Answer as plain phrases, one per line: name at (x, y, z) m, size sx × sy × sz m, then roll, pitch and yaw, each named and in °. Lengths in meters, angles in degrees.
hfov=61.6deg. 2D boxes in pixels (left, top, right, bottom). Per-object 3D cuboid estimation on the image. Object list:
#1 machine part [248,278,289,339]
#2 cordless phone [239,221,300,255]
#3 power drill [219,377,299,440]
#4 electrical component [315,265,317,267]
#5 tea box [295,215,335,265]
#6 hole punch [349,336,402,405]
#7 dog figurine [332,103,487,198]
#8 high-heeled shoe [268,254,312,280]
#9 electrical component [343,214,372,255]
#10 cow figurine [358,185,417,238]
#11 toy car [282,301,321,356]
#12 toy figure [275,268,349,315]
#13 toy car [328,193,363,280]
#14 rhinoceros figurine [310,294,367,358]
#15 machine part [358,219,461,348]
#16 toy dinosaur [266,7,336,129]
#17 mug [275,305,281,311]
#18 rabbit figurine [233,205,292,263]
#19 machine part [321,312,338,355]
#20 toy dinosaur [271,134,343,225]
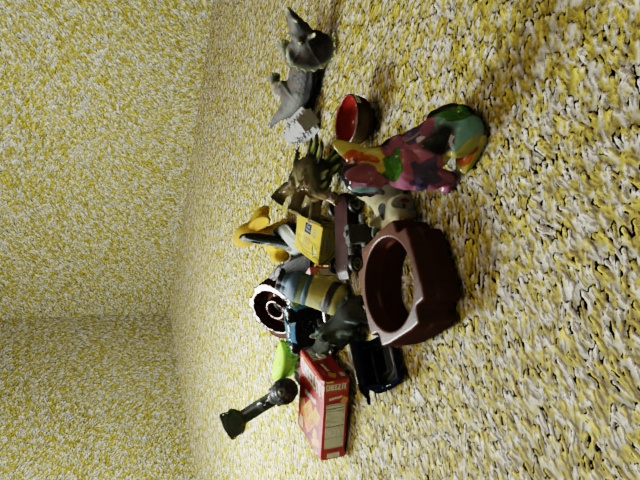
machine part at (-0.118, 0.191, 1.526) m, size 0.180 × 0.056 × 0.179 m, roll 16°, pitch 124°, yaw 26°
cordless phone at (-0.123, -0.010, 1.495) m, size 0.147 × 0.184 × 0.088 m, roll 164°, pitch 110°, yaw -66°
power drill at (-0.149, 0.414, 1.358) m, size 0.086 × 0.207 × 0.232 m, roll 52°, pitch -179°, yaw 12°
electrical component at (-0.028, 0.121, 1.443) m, size 0.102 × 0.045 × 0.078 m, roll 131°, pitch 133°, yaw -56°
tea box at (-0.003, -0.004, 1.364) m, size 0.170 × 0.068 × 0.098 m, roll -149°, pitch 62°, yaw -64°
hole punch at (0.113, 0.250, 1.091) m, size 0.115 × 0.092 × 0.142 m, roll 73°, pitch -178°, yaw -64°
dog figurine at (0.135, -0.142, 0.875) m, size 0.191 × 0.219 × 0.108 m, roll 120°, pitch 140°, yaw -49°
high-heeled shoe at (-0.080, 0.080, 1.572) m, size 0.248 × 0.086 × 0.145 m, roll -44°, pitch 16°, yaw 36°
electrical component at (0.082, -0.013, 1.176) m, size 0.021 × 0.063 × 0.094 m, roll 149°, pitch 120°, yaw -63°
cow figurine at (0.124, -0.083, 1.062) m, size 0.195 × 0.085 × 0.127 m, roll 51°, pitch 128°, yaw 53°
toy car at (-0.043, 0.216, 1.411) m, size 0.103 × 0.109 × 0.161 m, roll -139°, pitch 46°, yaw -69°
toy figure at (-0.019, 0.124, 1.272) m, size 0.082 × 0.180 × 0.089 m, roll 104°, pitch -179°, yaw -52°
toy car at (0.061, -0.009, 1.237) m, size 0.089 × 0.053 × 0.202 m, roll -11°, pitch 78°, yaw 49°
rhinoceros figurine at (0.045, 0.198, 1.196) m, size 0.190 × 0.112 × 0.073 m, roll -58°, pitch 40°, yaw 37°
machine part at (0.157, 0.080, 0.976) m, size 0.201 × 0.087 × 0.201 m, roll 127°, pitch 139°, yaw -55°
toy dinosaur at (-0.062, -0.431, 1.472) m, size 0.192 × 0.131 × 0.404 m, roll -112°, pitch 26°, yaw -42°
mug at (-0.143, 0.198, 1.637) m, size 0.107 × 0.109 × 0.080 m, roll 31°, pitch 113°, yaw 47°
rabbit figurine at (-0.173, -0.014, 1.612) m, size 0.122 × 0.173 × 0.162 m, roll -104°, pitch 22°, yaw -56°
machine part at (0.017, 0.211, 1.336) m, size 0.084 × 0.039 × 0.138 m, roll -158°, pitch 57°, yaw -74°
toy dinosaur at (-0.026, -0.156, 1.328) m, size 0.198 × 0.105 × 0.472 m, roll -59°, pitch 24°, yaw 3°
